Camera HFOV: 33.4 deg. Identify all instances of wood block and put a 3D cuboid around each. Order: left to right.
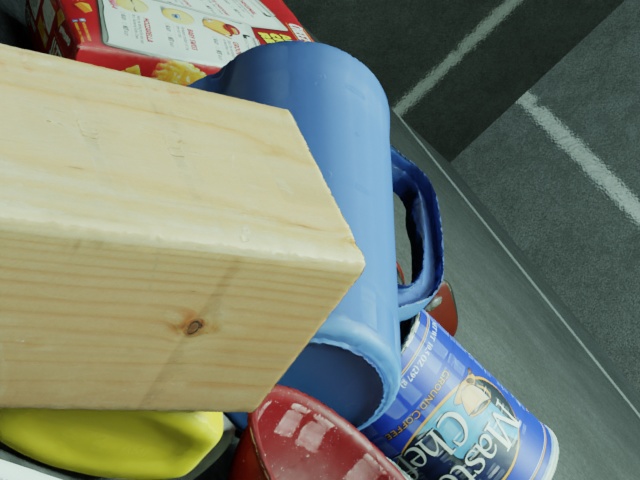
[{"bbox_3d":[-0.102,-0.004,0.358,0.205,0.091,0.090,9,41,-37],"label":"wood block"}]

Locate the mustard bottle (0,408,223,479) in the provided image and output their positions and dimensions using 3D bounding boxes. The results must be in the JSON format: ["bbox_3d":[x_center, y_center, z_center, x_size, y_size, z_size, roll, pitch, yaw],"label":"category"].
[{"bbox_3d":[-0.100,0.012,0.481,0.096,0.058,0.191,20,36,-30],"label":"mustard bottle"}]

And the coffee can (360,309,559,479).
[{"bbox_3d":[0.075,0.122,0.717,0.140,0.103,0.103,44,12,-14],"label":"coffee can"}]

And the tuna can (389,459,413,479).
[{"bbox_3d":[0.039,0.164,0.617,0.086,0.034,0.086,44,12,-12],"label":"tuna can"}]

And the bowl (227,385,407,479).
[{"bbox_3d":[0.006,0.147,0.505,0.162,0.055,0.162,44,12,-12],"label":"bowl"}]

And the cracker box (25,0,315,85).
[{"bbox_3d":[-0.109,-0.144,0.829,0.213,0.072,0.164,5,35,-30],"label":"cracker box"}]

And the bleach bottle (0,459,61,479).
[{"bbox_3d":[-0.102,0.094,0.287,0.250,0.068,0.103,36,14,-33],"label":"bleach bottle"}]

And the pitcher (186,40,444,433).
[{"bbox_3d":[-0.004,0.001,0.653,0.243,0.149,0.145,-93,166,-46],"label":"pitcher"}]
